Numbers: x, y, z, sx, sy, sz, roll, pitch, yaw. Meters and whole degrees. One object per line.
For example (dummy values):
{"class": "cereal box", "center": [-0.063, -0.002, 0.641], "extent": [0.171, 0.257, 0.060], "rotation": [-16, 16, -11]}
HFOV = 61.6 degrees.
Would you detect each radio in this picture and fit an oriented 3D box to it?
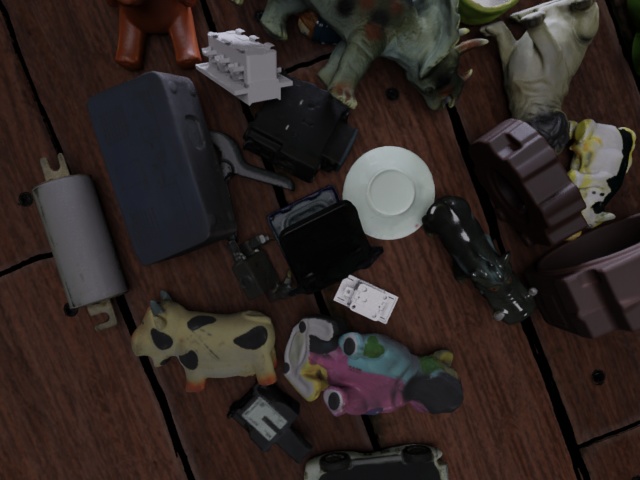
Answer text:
{"class": "radio", "center": [-0.202, -0.093, 0.697], "extent": [0.131, 0.073, 0.229], "rotation": [-17, 93, 25]}

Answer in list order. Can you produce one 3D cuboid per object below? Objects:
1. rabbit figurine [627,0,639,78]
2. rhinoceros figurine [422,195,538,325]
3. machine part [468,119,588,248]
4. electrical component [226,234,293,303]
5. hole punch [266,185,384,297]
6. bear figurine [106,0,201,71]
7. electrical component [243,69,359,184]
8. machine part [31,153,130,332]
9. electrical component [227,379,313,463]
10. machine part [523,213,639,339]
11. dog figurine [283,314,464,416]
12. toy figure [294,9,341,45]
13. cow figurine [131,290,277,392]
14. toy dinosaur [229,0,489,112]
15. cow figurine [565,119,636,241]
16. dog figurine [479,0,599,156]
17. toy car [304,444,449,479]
{"class": "rabbit figurine", "center": [0.489, -0.292, 0.721], "extent": [0.170, 0.121, 0.159], "rotation": [34, 99, 16]}
{"class": "rhinoceros figurine", "center": [0.213, 0.022, 0.712], "extent": [0.073, 0.112, 0.190], "rotation": [-33, 84, -2]}
{"class": "machine part", "center": [0.257, -0.069, 0.681], "extent": [0.056, 0.179, 0.179], "rotation": [-33, 92, 2]}
{"class": "electrical component", "center": [-0.078, 0.038, 0.731], "extent": [0.045, 0.078, 0.102], "rotation": [-26, 89, 20]}
{"class": "hole punch", "center": [-0.001, -0.002, 0.726], "extent": [0.142, 0.092, 0.115], "rotation": [-27, 122, -9]}
{"class": "bear figurine", "center": [-0.216, -0.294, 0.652], "extent": [0.120, 0.196, 0.131], "rotation": [-2, 93, -4]}
{"class": "electrical component", "center": [-0.020, -0.146, 0.715], "extent": [0.134, 0.058, 0.115], "rotation": [25, 76, -1]}
{"class": "machine part", "center": [-0.319, 0.002, 0.719], "extent": [0.079, 0.079, 0.243], "rotation": [-18, 91, 0]}
{"class": "electrical component", "center": [-0.062, 0.250, 0.745], "extent": [0.119, 0.048, 0.075], "rotation": [39, 91, -2]}
{"class": "machine part", "center": [0.375, 0.035, 0.668], "extent": [0.201, 0.201, 0.087], "rotation": [-25, 90, 0]}
{"class": "dog figurine", "center": [0.083, 0.175, 0.725], "extent": [0.219, 0.192, 0.108], "rotation": [16, 88, -35]}
{"class": "toy figure", "center": [-0.025, -0.320, 0.721], "extent": [0.058, 0.064, 0.154], "rotation": [-35, 98, 36]}
{"class": "cow figurine", "center": [-0.157, 0.132, 0.723], "extent": [0.195, 0.085, 0.127], "rotation": [-4, 98, 2]}
{"class": "toy dinosaur", "center": [0.020, -0.295, 0.630], "extent": [0.405, 0.131, 0.192], "rotation": [43, 102, -6]}
{"class": "cow figurine", "center": [0.372, -0.076, 0.734], "extent": [0.098, 0.068, 0.167], "rotation": [9, 93, -7]}
{"class": "dog figurine", "center": [0.315, -0.216, 0.721], "extent": [0.172, 0.121, 0.190], "rotation": [-24, 110, -8]}
{"class": "toy car", "center": [0.079, 0.330, 0.748], "extent": [0.202, 0.056, 0.073], "rotation": [-5, 86, -2]}
